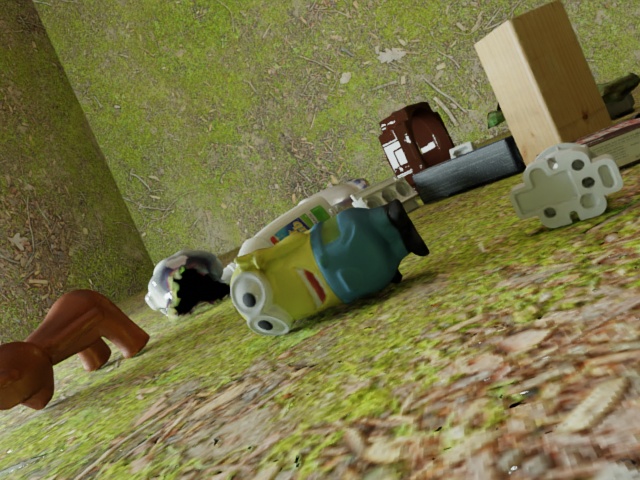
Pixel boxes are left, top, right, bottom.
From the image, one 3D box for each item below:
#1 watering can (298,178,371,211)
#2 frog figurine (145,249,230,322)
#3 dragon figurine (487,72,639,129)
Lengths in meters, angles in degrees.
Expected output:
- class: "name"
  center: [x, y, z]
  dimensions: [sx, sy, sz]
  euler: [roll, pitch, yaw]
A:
- class: "watering can"
  center: [0.004, -0.063, 1.260]
  dimensions: [0.226, 0.104, 0.346]
  euler: [-24, 4, -19]
- class: "frog figurine"
  center: [-0.245, 0.074, 0.919]
  dimensions: [0.139, 0.121, 0.160]
  euler: [-45, 23, -18]
- class: "dragon figurine"
  center: [0.459, -0.244, 0.953]
  dimensions: [0.241, 0.121, 0.418]
  euler: [-13, 21, 41]
